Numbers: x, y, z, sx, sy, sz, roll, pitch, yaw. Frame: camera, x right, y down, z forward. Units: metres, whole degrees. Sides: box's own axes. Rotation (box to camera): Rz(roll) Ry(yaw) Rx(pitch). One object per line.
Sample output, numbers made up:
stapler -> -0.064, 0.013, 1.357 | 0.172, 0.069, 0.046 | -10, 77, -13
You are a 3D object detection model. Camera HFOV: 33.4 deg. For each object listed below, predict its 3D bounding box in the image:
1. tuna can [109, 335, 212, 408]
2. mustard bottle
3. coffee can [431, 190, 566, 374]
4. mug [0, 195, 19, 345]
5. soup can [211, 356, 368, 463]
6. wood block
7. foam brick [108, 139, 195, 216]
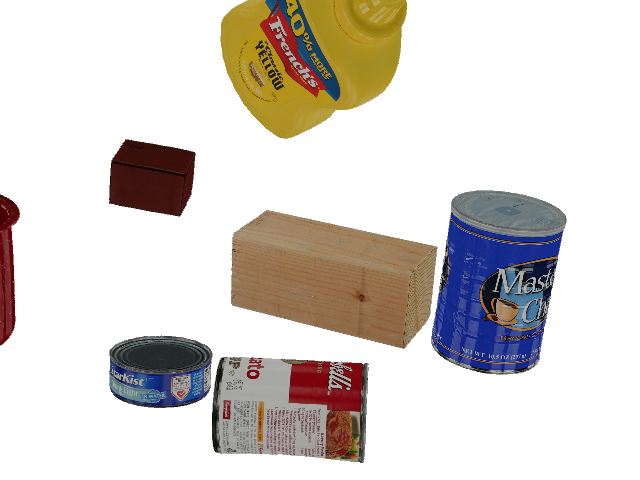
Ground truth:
tuna can -> -0.134, 0.109, 0.896 | 0.086, 0.034, 0.086 | 3, 14, -1
mustard bottle -> 0.001, -0.126, 0.664 | 0.058, 0.096, 0.192 | -28, 6, -24
coffee can -> 0.161, 0.036, 0.976 | 0.103, 0.140, 0.103 | 5, 21, -2
mug -> -0.235, 0.025, 0.637 | 0.093, 0.081, 0.117 | 20, 28, 33
soup can -> -0.020, 0.116, 0.732 | 0.102, 0.068, 0.068 | 3, 0, 2
wood block -> 0.013, 0.040, 1.174 | 0.206, 0.091, 0.090 | 13, 25, 21
foam brick -> -0.172, -0.065, 1.097 | 0.078, 0.051, 0.053 | 11, 31, 3
